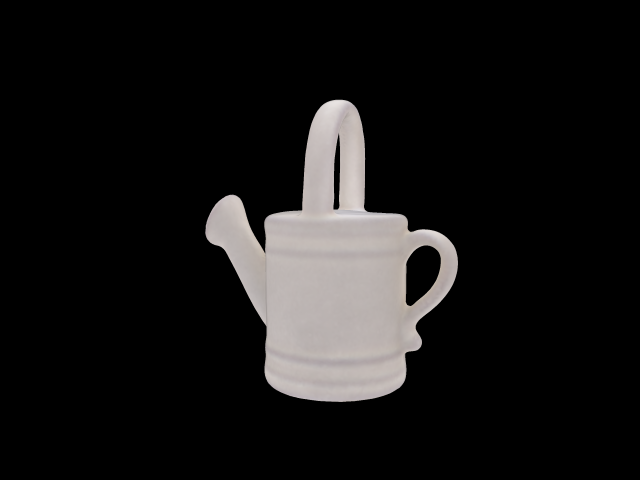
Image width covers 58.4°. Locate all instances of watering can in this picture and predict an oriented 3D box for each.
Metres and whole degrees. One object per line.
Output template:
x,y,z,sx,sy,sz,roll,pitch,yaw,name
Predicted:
0.003,0.002,0.398,0.173,0.194,0.101,0,5,-1,watering can
